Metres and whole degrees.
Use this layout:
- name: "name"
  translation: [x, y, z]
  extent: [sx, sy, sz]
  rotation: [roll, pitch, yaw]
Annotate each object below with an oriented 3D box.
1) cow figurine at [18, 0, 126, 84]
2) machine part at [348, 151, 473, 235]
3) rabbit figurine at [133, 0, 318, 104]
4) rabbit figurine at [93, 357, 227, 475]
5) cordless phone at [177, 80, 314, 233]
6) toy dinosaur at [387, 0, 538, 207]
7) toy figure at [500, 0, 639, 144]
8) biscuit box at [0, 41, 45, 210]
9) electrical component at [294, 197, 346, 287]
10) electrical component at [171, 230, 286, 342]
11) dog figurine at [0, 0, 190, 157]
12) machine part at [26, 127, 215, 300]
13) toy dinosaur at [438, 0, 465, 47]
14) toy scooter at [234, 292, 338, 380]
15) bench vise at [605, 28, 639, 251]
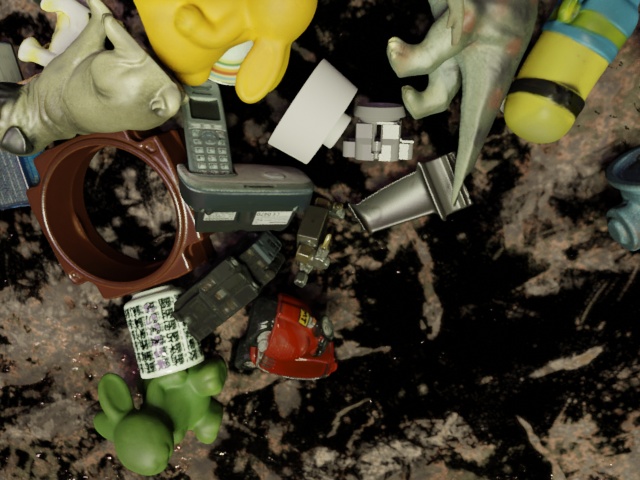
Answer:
- name: "cow figurine"
  translation: [-0.298, -0.204, 0.639]
  extent: [0.098, 0.068, 0.167]
  rotation: [34, 111, -9]
- name: "machine part"
  translation: [0.103, -0.046, 0.630]
  extent: [0.139, 0.039, 0.084]
  rotation: [-19, 108, 14]
- name: "rabbit figurine"
  translation: [-0.083, -0.222, 0.542]
  extent: [0.173, 0.122, 0.162]
  rotation: [-10, 111, 11]
- name: "rabbit figurine"
  translation: [-0.213, 0.222, 0.698]
  extent: [0.159, 0.170, 0.121]
  rotation: [17, 109, 4]
- name: "cordless phone"
  translation: [-0.094, -0.105, 0.622]
  extent: [0.146, 0.088, 0.184]
  rotation: [-2, 66, -23]
- name: "toy dinosaur"
  translation: [0.142, -0.249, 0.524]
  extent: [0.192, 0.131, 0.404]
  rotation: [-20, 109, 16]
- name: "toy figure"
  translation: [0.248, -0.183, 0.533]
  extent: [0.082, 0.089, 0.180]
  rotation: [33, 112, 5]
- name: "biscuit box"
  translation: [-0.400, -0.141, 0.678]
  extent: [0.063, 0.059, 0.202]
  rotation: [-8, 105, 12]
- name: "electrical component"
  translation: [-0.001, -0.002, 0.634]
  extent: [0.045, 0.102, 0.078]
  rotation: [11, 134, 9]
- name: "electrical component"
  translation: [-0.105, 0.045, 0.654]
  extent: [0.134, 0.115, 0.058]
  rotation: [-40, 101, 18]
- name: "dog figurine"
  translation: [-0.247, -0.132, 0.557]
  extent: [0.190, 0.173, 0.121]
  rotation: [-44, 140, 1]
- name: "machine part"
  translation: [-0.240, -0.039, 0.668]
  extent: [0.201, 0.087, 0.201]
  rotation: [-18, 102, 15]
- name: "toy dinosaur"
  translation: [-0.032, -0.353, 0.433]
  extent: [0.472, 0.105, 0.198]
  rotation: [47, 139, 15]
- name: "toy scooter"
  translation: [-0.031, 0.129, 0.671]
  extent: [0.135, 0.075, 0.183]
  rotation: [14, 145, -8]
- name: "bench vise"
  translation: [0.378, -0.100, 0.521]
  extent: [0.224, 0.129, 0.240]
  rotation: [-22, 108, 16]
